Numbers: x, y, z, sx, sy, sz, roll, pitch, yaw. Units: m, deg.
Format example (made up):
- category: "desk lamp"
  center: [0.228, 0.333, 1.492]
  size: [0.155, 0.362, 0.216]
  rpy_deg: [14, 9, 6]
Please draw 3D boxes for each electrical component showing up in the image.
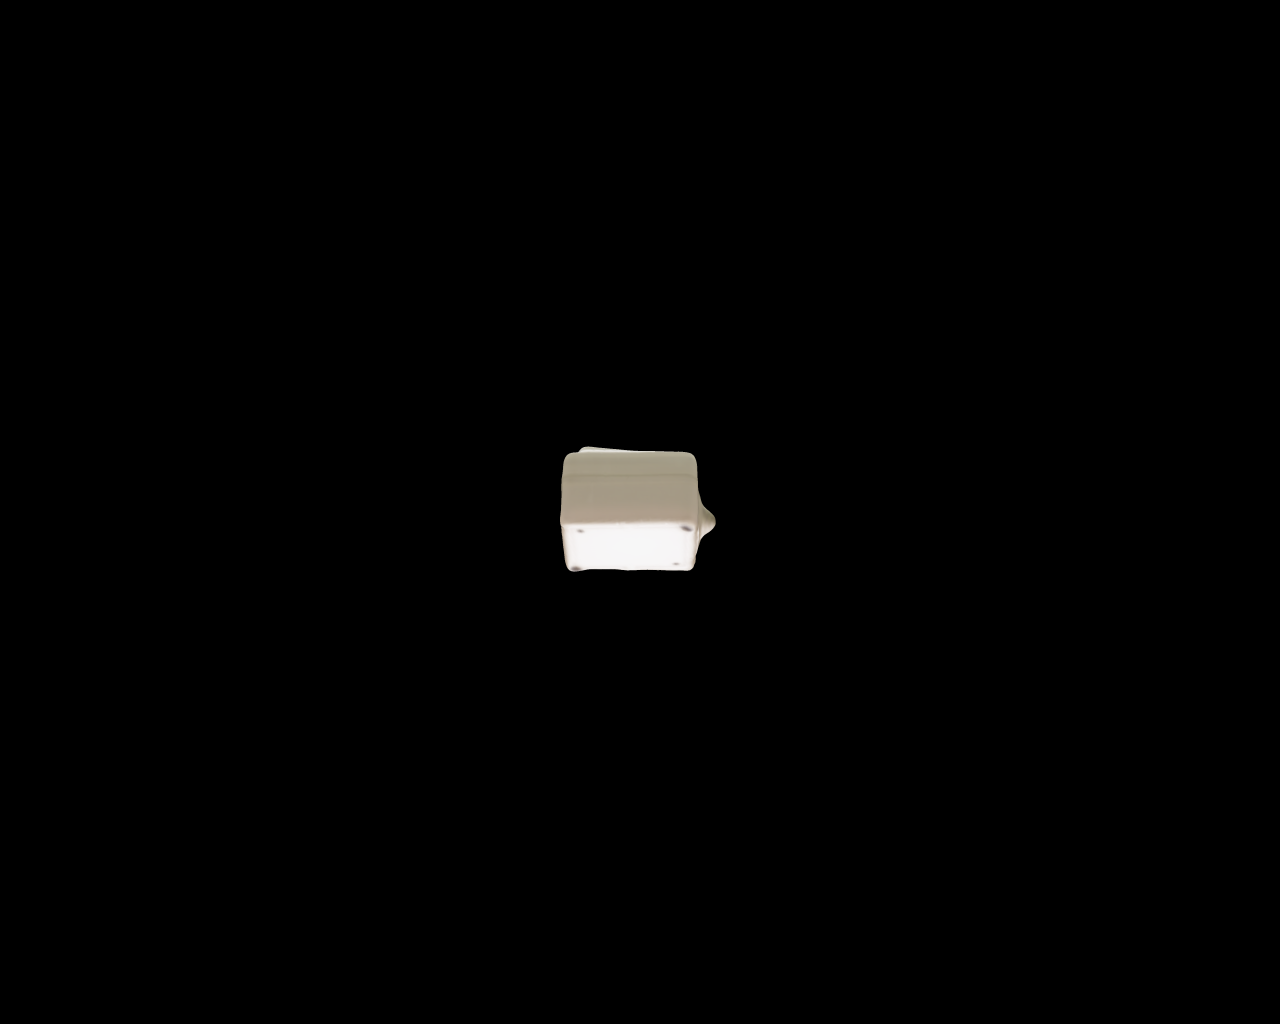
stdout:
- category: "electrical component"
  center: [0.001, -0.003, 0.650]
  size: [0.096, 0.061, 0.061]
  rpy_deg: [0, -32, 0]
